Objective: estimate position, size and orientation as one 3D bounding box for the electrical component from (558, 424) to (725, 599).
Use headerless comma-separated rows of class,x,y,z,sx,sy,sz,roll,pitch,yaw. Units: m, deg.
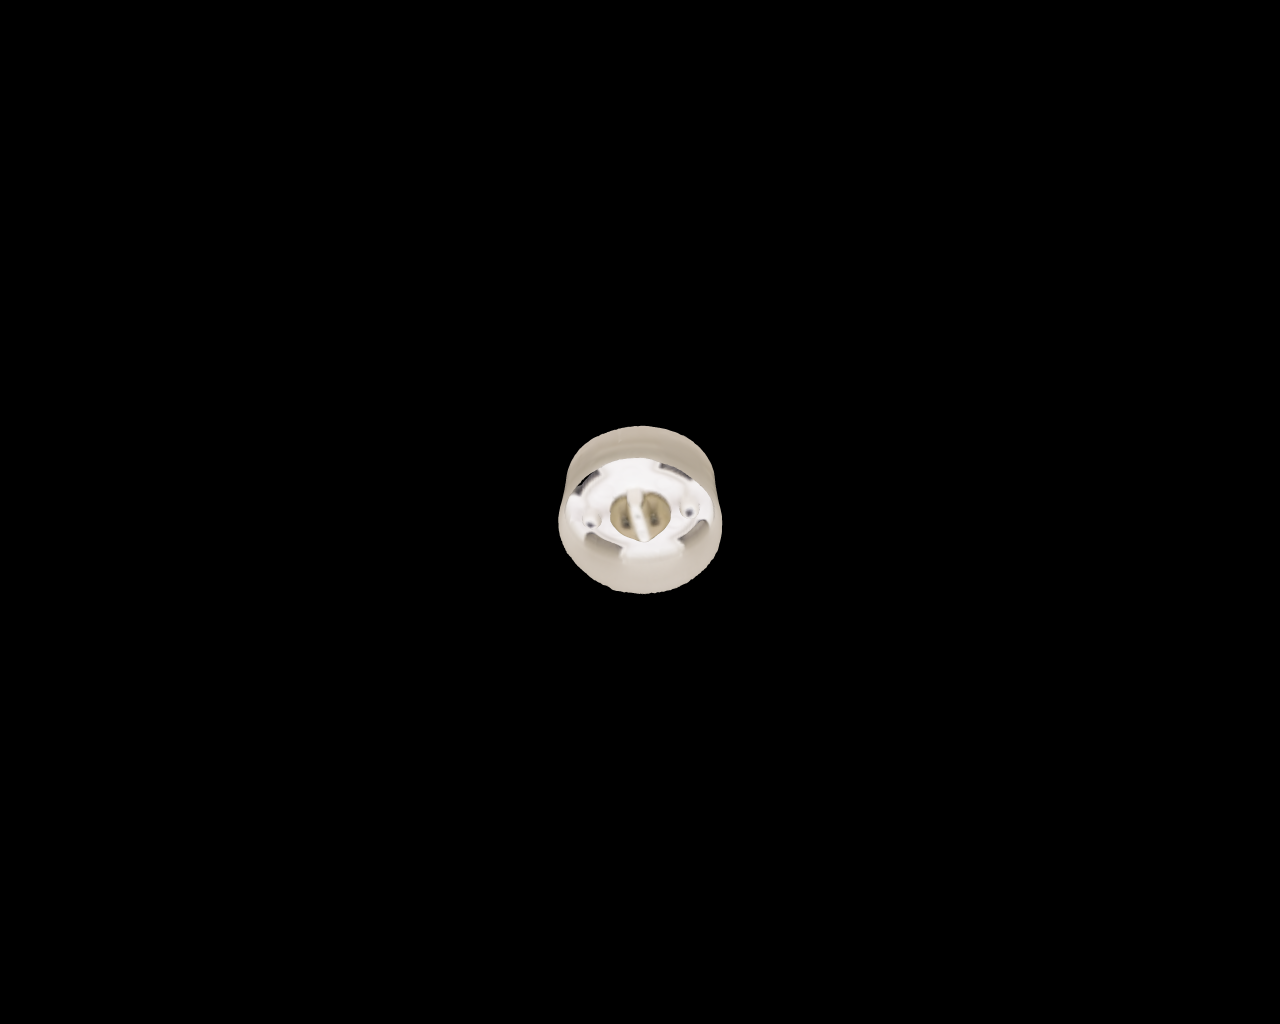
electrical component,0.001,-0.003,0.650,0.099,0.064,0.099,0,-42,0
